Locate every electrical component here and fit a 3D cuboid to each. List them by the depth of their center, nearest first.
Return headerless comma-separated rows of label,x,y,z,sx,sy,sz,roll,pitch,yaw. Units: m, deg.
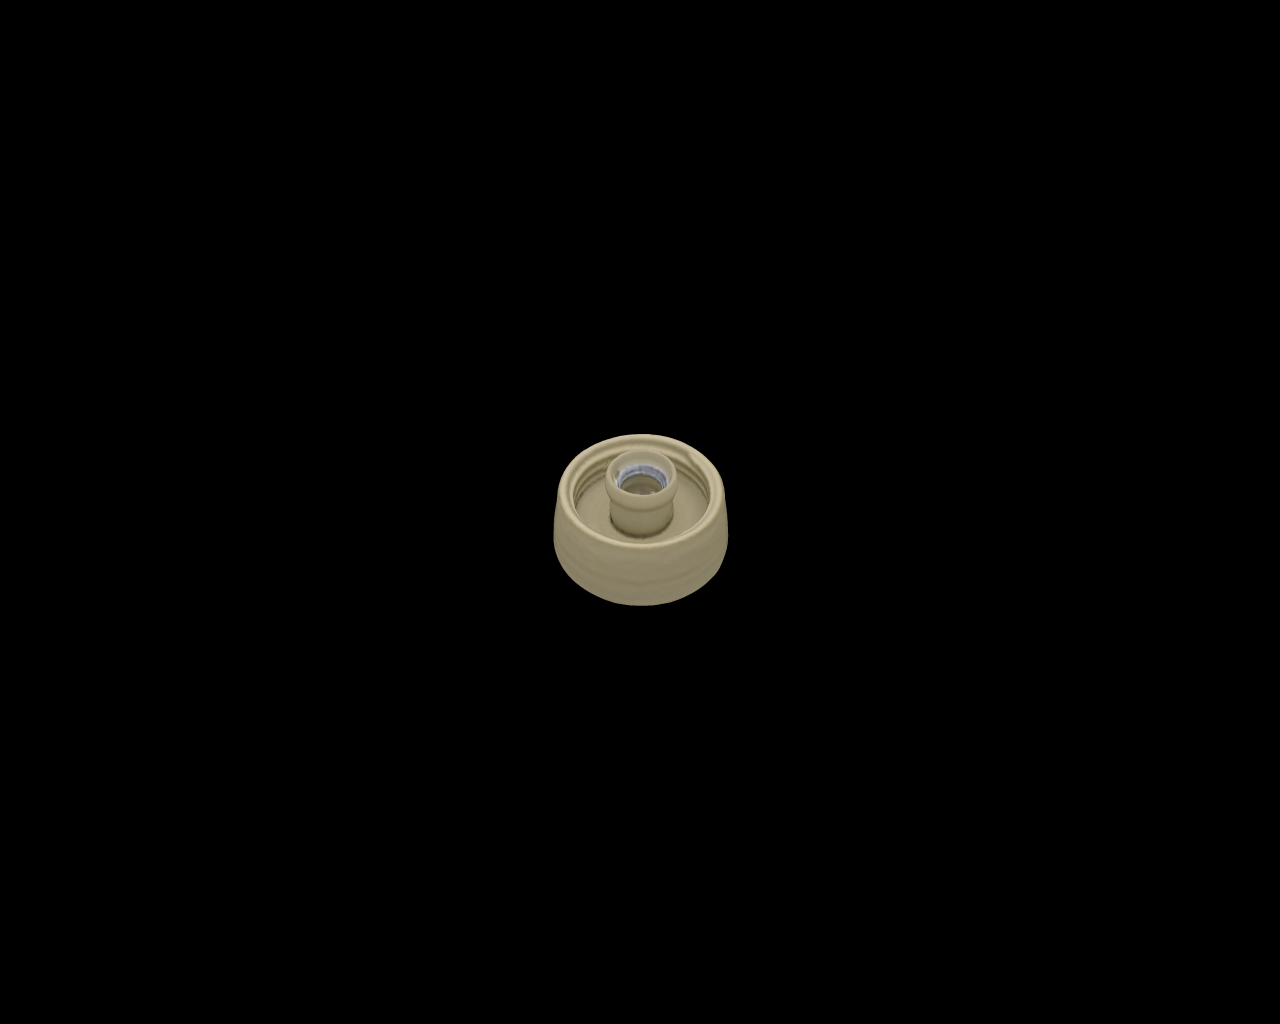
electrical component,0.001,-0.003,0.650,0.108,0.108,0.060,0,-45,0
